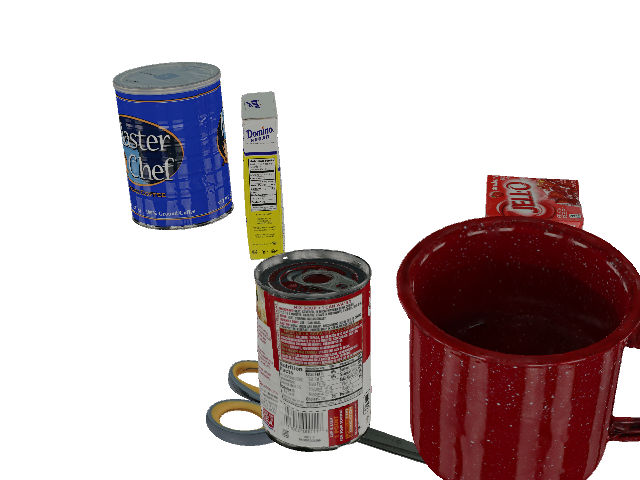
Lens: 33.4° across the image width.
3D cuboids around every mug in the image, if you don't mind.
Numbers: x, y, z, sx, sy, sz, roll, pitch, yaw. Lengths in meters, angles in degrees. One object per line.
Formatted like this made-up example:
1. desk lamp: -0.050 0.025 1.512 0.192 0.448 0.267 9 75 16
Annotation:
1. mug: 0.088 0.050 0.423 0.117 0.081 0.093 7 36 14

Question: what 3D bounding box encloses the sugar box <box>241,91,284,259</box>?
1. sugar box: -0.068 -0.076 1.246 0.048 0.176 0.093 -5 26 -2

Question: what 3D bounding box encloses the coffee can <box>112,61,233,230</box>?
1. coffee can: -0.142 -0.094 1.039 0.103 0.140 0.103 -3 22 1

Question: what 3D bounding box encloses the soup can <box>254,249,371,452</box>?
1. soup can: -0.003 0.065 0.630 0.068 0.102 0.068 -1 21 0

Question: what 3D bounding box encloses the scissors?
1. scissors: -0.002 0.148 0.808 0.202 0.016 0.096 26 40 31

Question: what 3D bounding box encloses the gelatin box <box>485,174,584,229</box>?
1. gelatin box: 0.165 -0.022 0.830 0.073 0.030 0.089 4 24 9
